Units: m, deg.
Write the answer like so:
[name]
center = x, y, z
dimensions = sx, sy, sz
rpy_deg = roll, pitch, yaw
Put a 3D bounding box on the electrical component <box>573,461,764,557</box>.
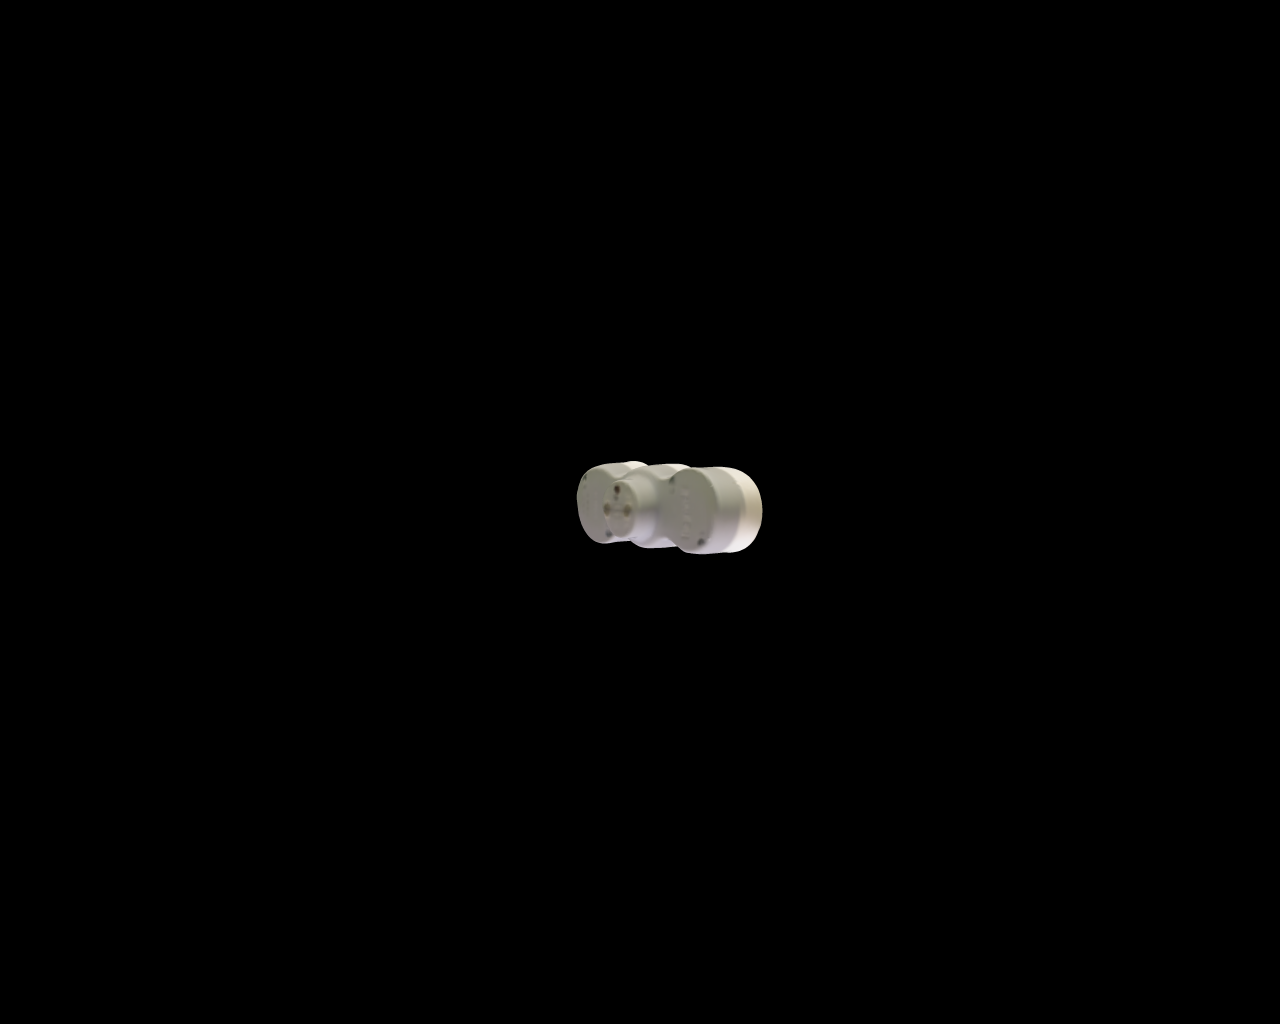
[electrical component]
center = 0.001, -0.003, 0.650
dimensions = 0.074, 0.052, 0.138
rpy_deg = -4, 6, -39
